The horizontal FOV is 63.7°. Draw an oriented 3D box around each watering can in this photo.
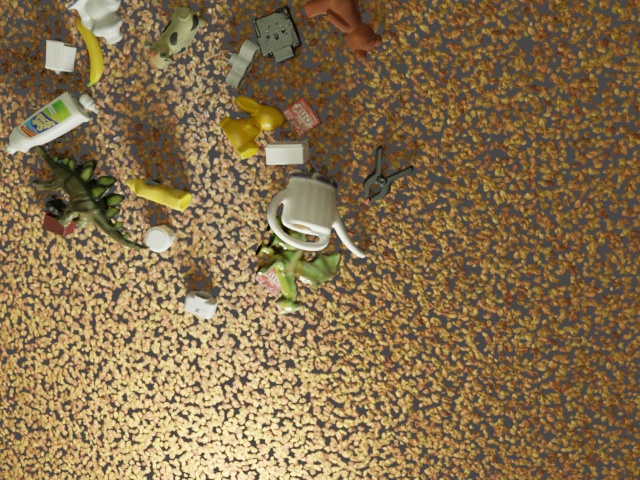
[{"bbox_3d":[0.004,-0.074,1.472,0.346,0.103,0.227,16,75,-33],"label":"watering can"}]

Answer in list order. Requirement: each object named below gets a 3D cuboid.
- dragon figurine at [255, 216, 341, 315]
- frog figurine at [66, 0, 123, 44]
[{"bbox_3d":[-0.050,0.031,1.537,0.241,0.123,0.410,26,90,-16],"label":"dragon figurine"},{"bbox_3d":[-0.625,-0.656,1.485,0.137,0.125,0.157,-40,130,6],"label":"frog figurine"}]
